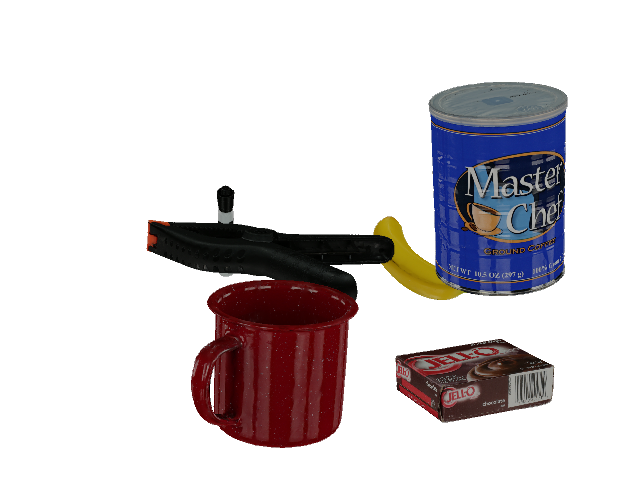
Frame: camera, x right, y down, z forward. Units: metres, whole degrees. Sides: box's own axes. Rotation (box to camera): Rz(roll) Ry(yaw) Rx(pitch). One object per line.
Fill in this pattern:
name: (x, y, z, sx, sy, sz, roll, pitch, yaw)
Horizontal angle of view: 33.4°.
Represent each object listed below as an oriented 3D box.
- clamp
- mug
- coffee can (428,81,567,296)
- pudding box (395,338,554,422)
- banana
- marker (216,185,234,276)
clamp: (-0.048, 0.012, 0.884, 0.210, 0.036, 0.164, 7, 12, 7)
mug: (-0.033, 0.079, 0.658, 0.093, 0.081, 0.117, 15, 19, 37)
coffee can: (0.137, -0.042, 0.824, 0.103, 0.140, 0.103, -4, 22, 1)
pudding box: (0.135, 0.122, 0.942, 0.113, 0.039, 0.090, -5, 13, -21)
banana: (0.101, 0.022, 1.192, 0.069, 0.037, 0.198, 3, 24, -32)
marker: (-0.104, -0.010, 1.175, 0.020, 0.121, 0.020, 2, 41, -2)
